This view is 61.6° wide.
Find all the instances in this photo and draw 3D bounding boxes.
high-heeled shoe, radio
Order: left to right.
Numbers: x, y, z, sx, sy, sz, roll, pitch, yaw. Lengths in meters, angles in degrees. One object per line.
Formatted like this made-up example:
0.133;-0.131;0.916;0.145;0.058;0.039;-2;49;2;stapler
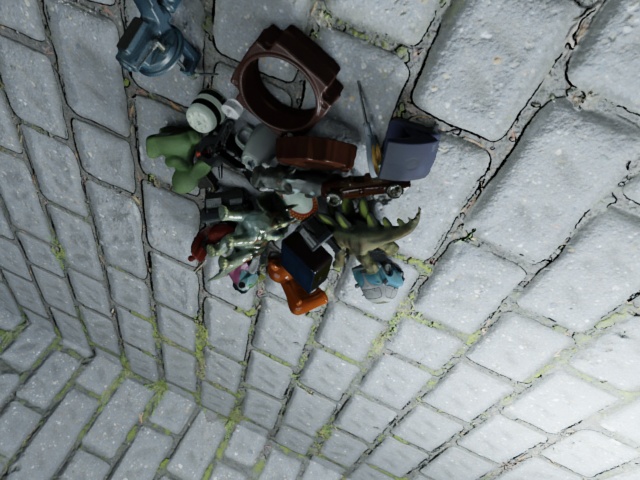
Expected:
-0.163;-0.205;1.336;0.249;0.086;0.145;10;114;10;high-heeled shoe
-0.042;0.058;1.476;0.131;0.073;0.229;45;162;11;radio

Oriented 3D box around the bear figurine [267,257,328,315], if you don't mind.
-0.075;0.124;1.635;0.195;0.132;0.120;65;174;0;bear figurine

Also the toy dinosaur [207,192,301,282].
-0.187;-0.006;1.440;0.404;0.192;0.131;-49;56;56;toy dinosaur

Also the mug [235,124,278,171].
-0.151;-0.220;1.270;0.109;0.107;0.081;33;141;-9;mug

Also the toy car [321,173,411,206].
0.100;-0.125;1.204;0.202;0.089;0.053;-6;123;12;toy car

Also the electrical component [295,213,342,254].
-0.003;-0.004;1.337;0.119;0.048;0.075;52;157;-1;electrical component

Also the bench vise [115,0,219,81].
-0.315;-0.422;1.117;0.129;0.223;0.240;16;171;23;bench vise

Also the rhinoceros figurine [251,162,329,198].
-0.070;-0.136;1.258;0.190;0.073;0.112;6;-171;-25;rhinoceros figurine

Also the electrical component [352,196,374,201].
0.099;-0.123;1.296;0.094;0.021;0.063;-9;129;41;electrical component

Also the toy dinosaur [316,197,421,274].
0.097;-0.016;1.321;0.472;0.105;0.198;-4;131;50;toy dinosaur

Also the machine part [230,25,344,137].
-0.072;-0.323;1.121;0.201;0.087;0.201;39;140;-13;machine part

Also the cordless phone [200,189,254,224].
-0.251;-0.056;1.529;0.147;0.089;0.184;-8;151;2;cordless phone

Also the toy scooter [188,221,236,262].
-0.333;0.009;1.621;0.184;0.135;0.075;-12;126;38;toy scooter

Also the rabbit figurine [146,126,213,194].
-0.349;-0.206;1.400;0.159;0.121;0.170;-3;117;7;rabbit figurine

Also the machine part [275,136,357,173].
-0.010;-0.188;1.180;0.179;0.056;0.179;7;-178;0;machine part

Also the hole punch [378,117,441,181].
0.185;-0.180;1.128;0.116;0.092;0.142;17;138;8;hole punch

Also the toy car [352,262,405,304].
0.158;0.120;1.441;0.109;0.103;0.161;-10;157;37;toy car

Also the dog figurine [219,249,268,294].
-0.216;0.079;1.646;0.108;0.191;0.219;28;-179;9;dog figurine

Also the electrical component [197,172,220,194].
-0.324;-0.168;1.486;0.078;0.045;0.102;-3;133;31;electrical component
